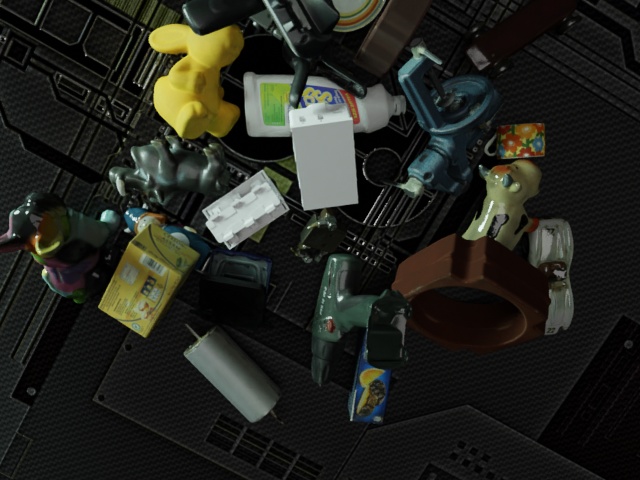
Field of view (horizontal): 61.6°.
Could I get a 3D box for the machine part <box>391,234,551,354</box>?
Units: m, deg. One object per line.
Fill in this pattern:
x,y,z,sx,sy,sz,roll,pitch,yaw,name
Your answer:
0.230,0.087,0.831,0.201,0.201,0.087,31,54,-17,machine part

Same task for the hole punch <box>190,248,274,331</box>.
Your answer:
-0.140,0.082,0.897,0.142,0.092,0.115,9,130,-5,hole punch

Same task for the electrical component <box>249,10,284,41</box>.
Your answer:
-0.083,-0.362,0.845,0.094,0.021,0.063,36,98,-6,electrical component

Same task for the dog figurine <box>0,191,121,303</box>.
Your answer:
-0.397,0.020,0.810,0.109,0.219,0.191,8,99,1,dog figurine

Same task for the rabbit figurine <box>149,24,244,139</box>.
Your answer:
-0.175,-0.259,0.810,0.162,0.122,0.173,51,125,20,rabbit figurine

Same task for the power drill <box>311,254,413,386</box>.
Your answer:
0.055,0.141,0.846,0.086,0.207,0.232,7,90,-22,power drill

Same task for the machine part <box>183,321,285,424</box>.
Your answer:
-0.147,0.226,0.916,0.079,0.079,0.243,-42,98,6,machine part

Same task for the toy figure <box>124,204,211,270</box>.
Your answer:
-0.256,-0.008,0.888,0.154,0.058,0.064,31,56,-4,toy figure

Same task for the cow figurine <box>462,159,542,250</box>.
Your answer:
0.282,-0.039,0.851,0.127,0.086,0.194,20,103,-36,cow figurine

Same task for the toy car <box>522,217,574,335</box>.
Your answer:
0.384,0.063,0.902,0.074,0.056,0.201,-5,99,0,toy car

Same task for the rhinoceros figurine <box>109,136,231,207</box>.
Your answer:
-0.240,-0.110,0.866,0.190,0.073,0.112,2,110,-2,rhinoceros figurine

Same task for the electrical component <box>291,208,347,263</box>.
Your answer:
0.000,-0.003,0.871,0.078,0.045,0.102,26,124,-27,electrical component

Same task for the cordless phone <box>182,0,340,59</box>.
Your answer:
-0.080,-0.301,0.737,0.184,0.089,0.146,-31,96,-16,cordless phone

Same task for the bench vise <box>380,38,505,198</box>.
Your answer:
0.174,-0.184,0.806,0.223,0.129,0.240,-42,131,-1,bench vise

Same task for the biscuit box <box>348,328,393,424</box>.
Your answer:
0.092,0.208,0.922,0.059,0.063,0.202,7,100,-3,biscuit box

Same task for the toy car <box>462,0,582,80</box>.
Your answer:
0.308,-0.323,0.828,0.202,0.053,0.089,-36,91,-6,toy car

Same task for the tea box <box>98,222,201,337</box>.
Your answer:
-0.275,0.067,0.861,0.098,0.068,0.169,36,125,-6,tea box

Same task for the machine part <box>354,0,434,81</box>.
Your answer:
0.114,-0.321,0.782,0.056,0.179,0.179,29,98,-7,machine part
